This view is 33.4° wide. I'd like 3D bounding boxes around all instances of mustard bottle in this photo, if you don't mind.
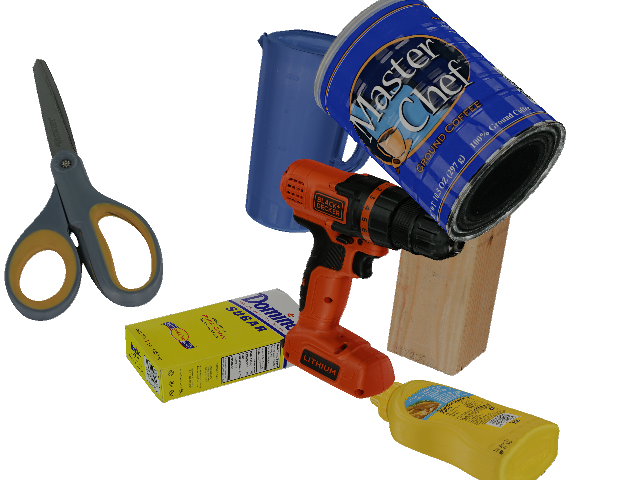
[{"bbox_3d":[0.124,0.176,1.024,0.192,0.058,0.096,16,24,42],"label":"mustard bottle"}]

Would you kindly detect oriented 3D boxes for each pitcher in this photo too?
[{"bbox_3d":[-0.016,-0.134,1.339,0.144,0.243,0.149,4,23,-16],"label":"pitcher"}]

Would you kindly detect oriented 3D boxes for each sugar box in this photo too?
[{"bbox_3d":[-0.096,0.101,1.069,0.176,0.048,0.093,-16,33,-27],"label":"sugar box"}]

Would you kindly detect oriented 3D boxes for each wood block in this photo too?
[{"bbox_3d":[0.145,0.032,1.192,0.090,0.206,0.090,19,25,28],"label":"wood block"}]

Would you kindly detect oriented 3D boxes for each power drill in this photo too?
[{"bbox_3d":[0.036,0.036,0.915,0.185,0.188,0.057,24,26,38],"label":"power drill"}]

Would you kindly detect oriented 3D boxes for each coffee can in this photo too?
[{"bbox_3d":[0.078,-0.083,0.716,0.140,0.103,0.102,47,23,24],"label":"coffee can"}]

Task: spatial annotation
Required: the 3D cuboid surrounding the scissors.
[{"bbox_3d":[-0.164,-0.029,0.631,0.096,0.202,0.016,-30,-31,-17],"label":"scissors"}]
